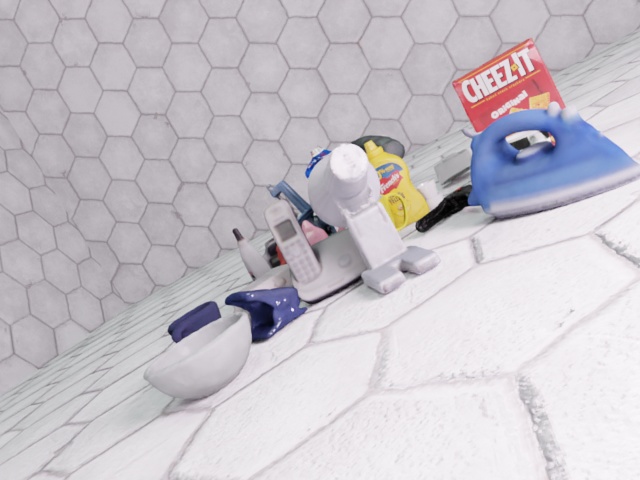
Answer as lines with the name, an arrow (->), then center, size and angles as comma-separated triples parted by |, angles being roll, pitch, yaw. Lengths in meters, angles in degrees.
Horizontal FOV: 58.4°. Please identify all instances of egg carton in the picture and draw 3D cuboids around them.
egg carton -> -0.090, 0.101, 1.081 | 0.151, 0.069, 0.107 | -34, 8, -32

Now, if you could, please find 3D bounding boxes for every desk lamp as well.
desk lamp -> 0.069, -0.044, 0.874 | 0.118, 0.213, 0.203 | -30, 7, -6

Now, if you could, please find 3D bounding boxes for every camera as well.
camera -> -0.083, 0.030, 1.424 | 0.143, 0.101, 0.136 | -30, 7, -4

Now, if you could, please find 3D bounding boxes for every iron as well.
iron -> 0.303, -0.123, 0.793 | 0.119, 0.141, 0.257 | -33, 8, -26

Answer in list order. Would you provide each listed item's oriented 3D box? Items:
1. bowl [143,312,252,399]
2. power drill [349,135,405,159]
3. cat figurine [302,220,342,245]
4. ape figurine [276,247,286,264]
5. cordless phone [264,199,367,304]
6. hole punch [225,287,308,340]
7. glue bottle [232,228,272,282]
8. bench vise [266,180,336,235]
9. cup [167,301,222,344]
bowl -> -0.161, 0.176, 0.818 | 0.167, 0.075, 0.167 | -29, 7, 4
power drill -> 0.152, -0.156, 1.353 | 0.076, 0.208, 0.229 | -32, 7, -15
cat figurine -> 0.011, 0.004, 1.163 | 0.128, 0.118, 0.067 | -33, 8, -23
ape figurine -> -0.067, 0.043, 1.311 | 0.078, 0.092, 0.076 | -36, 9, -39
cordless phone -> -0.005, 0.001, 0.969 | 0.147, 0.185, 0.094 | -28, 7, 9
hole punch -> -0.092, 0.107, 0.956 | 0.101, 0.091, 0.108 | -34, 9, -33
glue bottle -> -0.135, 0.051, 1.190 | 0.037, 0.173, 0.078 | -33, 8, -22
bench vise -> -0.037, -0.080, 1.529 | 0.207, 0.220, 0.121 | -28, 7, 9
cup -> -0.195, 0.165, 0.943 | 0.091, 0.095, 0.118 | -27, 8, 17
